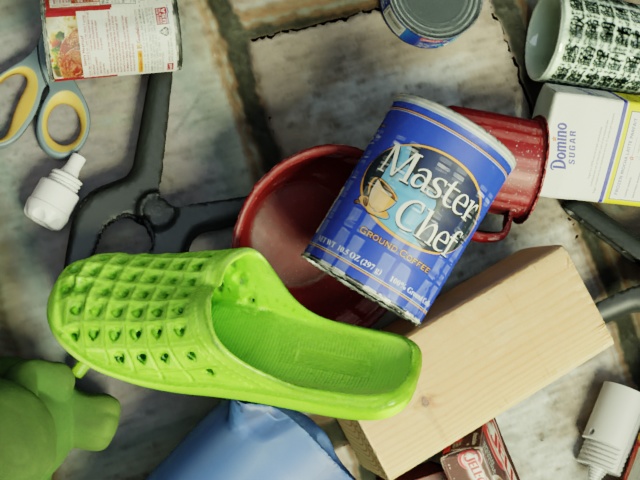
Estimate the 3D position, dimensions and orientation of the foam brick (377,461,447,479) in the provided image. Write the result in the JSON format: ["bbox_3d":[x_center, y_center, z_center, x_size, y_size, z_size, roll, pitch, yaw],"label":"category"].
[{"bbox_3d":[0.086,0.224,0.858,0.053,0.051,0.078,-13,87,-15],"label":"foam brick"}]

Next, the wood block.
[{"bbox_3d":[0.110,0.092,0.838,0.206,0.090,0.091,-28,93,-12],"label":"wood block"}]

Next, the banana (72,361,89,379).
[{"bbox_3d":[-0.093,0.085,0.846,0.197,0.037,0.070,9,99,-10],"label":"banana"}]

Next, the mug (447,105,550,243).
[{"bbox_3d":[0.134,-0.054,0.880,0.081,0.093,0.117,10,73,-6],"label":"mug"}]

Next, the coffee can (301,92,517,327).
[{"bbox_3d":[0.065,-0.022,0.785,0.102,0.103,0.140,31,87,-7],"label":"coffee can"}]

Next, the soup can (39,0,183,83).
[{"bbox_3d":[-0.161,-0.159,0.821,0.102,0.068,0.068,-7,85,-11],"label":"soup can"}]

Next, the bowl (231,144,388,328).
[{"bbox_3d":[-0.006,0.001,0.847,0.161,0.055,0.162,-6,104,-26],"label":"bowl"}]

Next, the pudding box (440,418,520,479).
[{"bbox_3d":[0.134,0.197,0.843,0.039,0.090,0.113,-18,99,17],"label":"pudding box"}]

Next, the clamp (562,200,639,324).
[{"bbox_3d":[0.277,0.040,0.904,0.172,0.039,0.120,15,90,18],"label":"clamp"}]

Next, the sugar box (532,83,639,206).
[{"bbox_3d":[0.267,-0.078,0.920,0.176,0.048,0.093,7,110,-9],"label":"sugar box"}]

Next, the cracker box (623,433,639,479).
[{"bbox_3d":[0.353,0.229,0.887,0.213,0.072,0.164,28,79,-19],"label":"cracker box"}]

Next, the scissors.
[{"bbox_3d":[-0.200,-0.151,0.859,0.096,0.016,0.201,32,78,-8],"label":"scissors"}]

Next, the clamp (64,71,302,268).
[{"bbox_3d":[-0.135,-0.032,0.848,0.209,0.036,0.164,-41,92,-16],"label":"clamp"}]

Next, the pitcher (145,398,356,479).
[{"bbox_3d":[-0.083,0.227,0.783,0.243,0.145,0.149,-43,89,-5],"label":"pitcher"}]

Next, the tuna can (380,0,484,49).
[{"bbox_3d":[0.095,-0.209,0.919,0.086,0.034,0.086,1,83,-12],"label":"tuna can"}]
